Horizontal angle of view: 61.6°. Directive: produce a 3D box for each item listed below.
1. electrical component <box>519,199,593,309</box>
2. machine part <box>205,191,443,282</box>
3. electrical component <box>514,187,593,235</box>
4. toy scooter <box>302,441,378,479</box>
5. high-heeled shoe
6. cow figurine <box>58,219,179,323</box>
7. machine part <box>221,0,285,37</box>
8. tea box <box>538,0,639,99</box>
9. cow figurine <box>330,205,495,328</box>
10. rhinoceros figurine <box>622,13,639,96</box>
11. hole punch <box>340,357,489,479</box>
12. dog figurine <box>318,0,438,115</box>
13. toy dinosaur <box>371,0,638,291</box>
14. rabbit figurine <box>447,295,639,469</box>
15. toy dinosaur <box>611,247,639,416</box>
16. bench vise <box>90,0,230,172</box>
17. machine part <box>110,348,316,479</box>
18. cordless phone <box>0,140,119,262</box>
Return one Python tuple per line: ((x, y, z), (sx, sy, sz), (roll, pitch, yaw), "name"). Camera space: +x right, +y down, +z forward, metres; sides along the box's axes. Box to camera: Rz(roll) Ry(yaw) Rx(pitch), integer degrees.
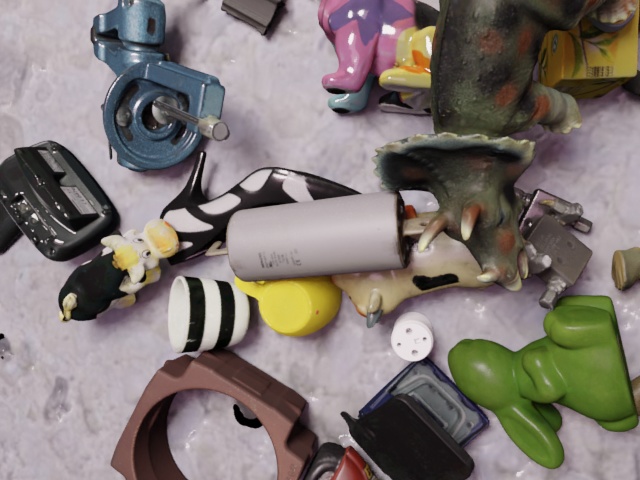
((0.225, 0.007, 0.524), (0.102, 0.045, 0.078), (-38, 77, -28), "electrical component")
((-0.001, -0.002, 0.529), (0.243, 0.079, 0.079), (-5, 92, 16), "machine part")
((0.238, -0.018, 0.577), (0.094, 0.021, 0.063), (27, 98, 8), "electrical component")
((0.025, 0.328, 0.610), (0.135, 0.075, 0.183), (28, 101, 9), "toy scooter")
((-0.067, -0.014, 0.610), (0.249, 0.086, 0.145), (15, 99, 14), "high-heeled shoe")
((-0.236, 0.035, 0.612), (0.167, 0.098, 0.068), (-38, 87, 34), "cow figurine")
((-0.058, -0.310, 0.608), (0.084, 0.039, 0.138), (37, 105, 18), "machine part")
((0.259, -0.230, 0.525), (0.068, 0.098, 0.169), (2, 91, 10), "tea box")
((0.106, 0.025, 0.577), (0.195, 0.085, 0.127), (-6, 86, 10), "cow figurine")
((0.346, -0.222, 0.502), (0.073, 0.112, 0.190), (9, 102, 13), "rhinoceros figurine")
((0.109, 0.205, 0.591), (0.142, 0.092, 0.115), (44, 129, 3), "hole punch")
((0.066, -0.249, 0.559), (0.192, 0.108, 0.219), (3, 91, 12), "dog figurine")
((0.148, -0.166, 0.421), (0.131, 0.192, 0.404), (24, 116, 36), "toy dinosaur")
((0.225, 0.140, 0.559), (0.170, 0.121, 0.159), (-12, 98, 29), "rabbit figurine")
((0.398, 0.033, 0.512), (0.199, 0.105, 0.470), (-5, 101, 4), "toy dinosaur")
((-0.166, -0.167, 0.577), (0.241, 0.129, 0.223), (30, 108, 42), "bench vise")
((-0.121, 0.243, 0.629), (0.201, 0.087, 0.201), (29, 96, 8), "machine part")
((-0.360, -0.019, 0.676), (0.184, 0.089, 0.146), (-41, 85, 21), "cordless phone")
